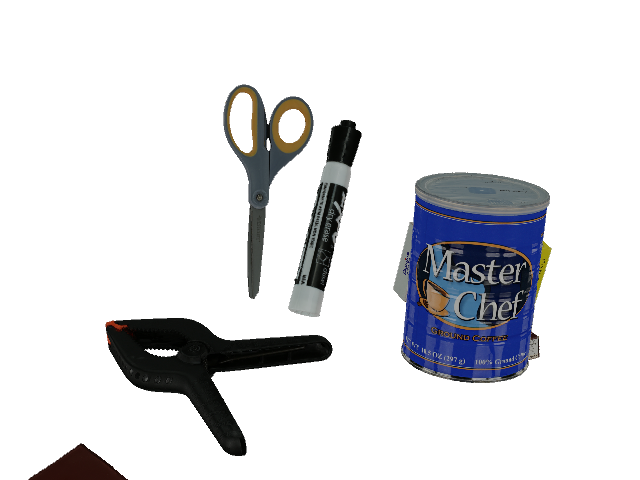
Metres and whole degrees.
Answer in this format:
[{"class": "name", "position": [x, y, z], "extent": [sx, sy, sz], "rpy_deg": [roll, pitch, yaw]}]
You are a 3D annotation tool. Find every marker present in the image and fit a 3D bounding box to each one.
[{"class": "marker", "position": [0.004, -0.015, 0.639], "extent": [0.020, 0.121, 0.020], "rpy_deg": [13, -11, 2]}]

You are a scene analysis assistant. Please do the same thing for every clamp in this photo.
[{"class": "clamp", "position": [-0.104, 0.110, 0.985], "extent": [0.210, 0.036, 0.164], "rpy_deg": [20, 36, 30]}]

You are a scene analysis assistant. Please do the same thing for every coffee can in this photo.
[{"class": "coffee can", "position": [0.120, 0.026, 0.836], "extent": [0.103, 0.140, 0.103], "rpy_deg": [3, 17, -1]}]

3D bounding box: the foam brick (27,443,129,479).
[{"class": "foam brick", "position": [-0.096, 0.138, 0.461], "extent": [0.078, 0.051, 0.052], "rpy_deg": [27, 45, 34]}]

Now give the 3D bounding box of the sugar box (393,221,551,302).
[{"class": "sugar box", "position": [0.185, 0.035, 1.301], "extent": [0.176, 0.093, 0.048], "rpy_deg": [5, 21, -19]}]

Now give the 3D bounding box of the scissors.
[{"class": "scissors", "position": [-0.042, -0.052, 1.025], "extent": [0.096, 0.202, 0.016], "rpy_deg": [-13, 5, -13]}]

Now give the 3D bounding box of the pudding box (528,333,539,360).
[{"class": "pudding box", "position": [0.243, 0.149, 1.526], "extent": [0.113, 0.039, 0.090], "rpy_deg": [-14, 18, -16]}]
